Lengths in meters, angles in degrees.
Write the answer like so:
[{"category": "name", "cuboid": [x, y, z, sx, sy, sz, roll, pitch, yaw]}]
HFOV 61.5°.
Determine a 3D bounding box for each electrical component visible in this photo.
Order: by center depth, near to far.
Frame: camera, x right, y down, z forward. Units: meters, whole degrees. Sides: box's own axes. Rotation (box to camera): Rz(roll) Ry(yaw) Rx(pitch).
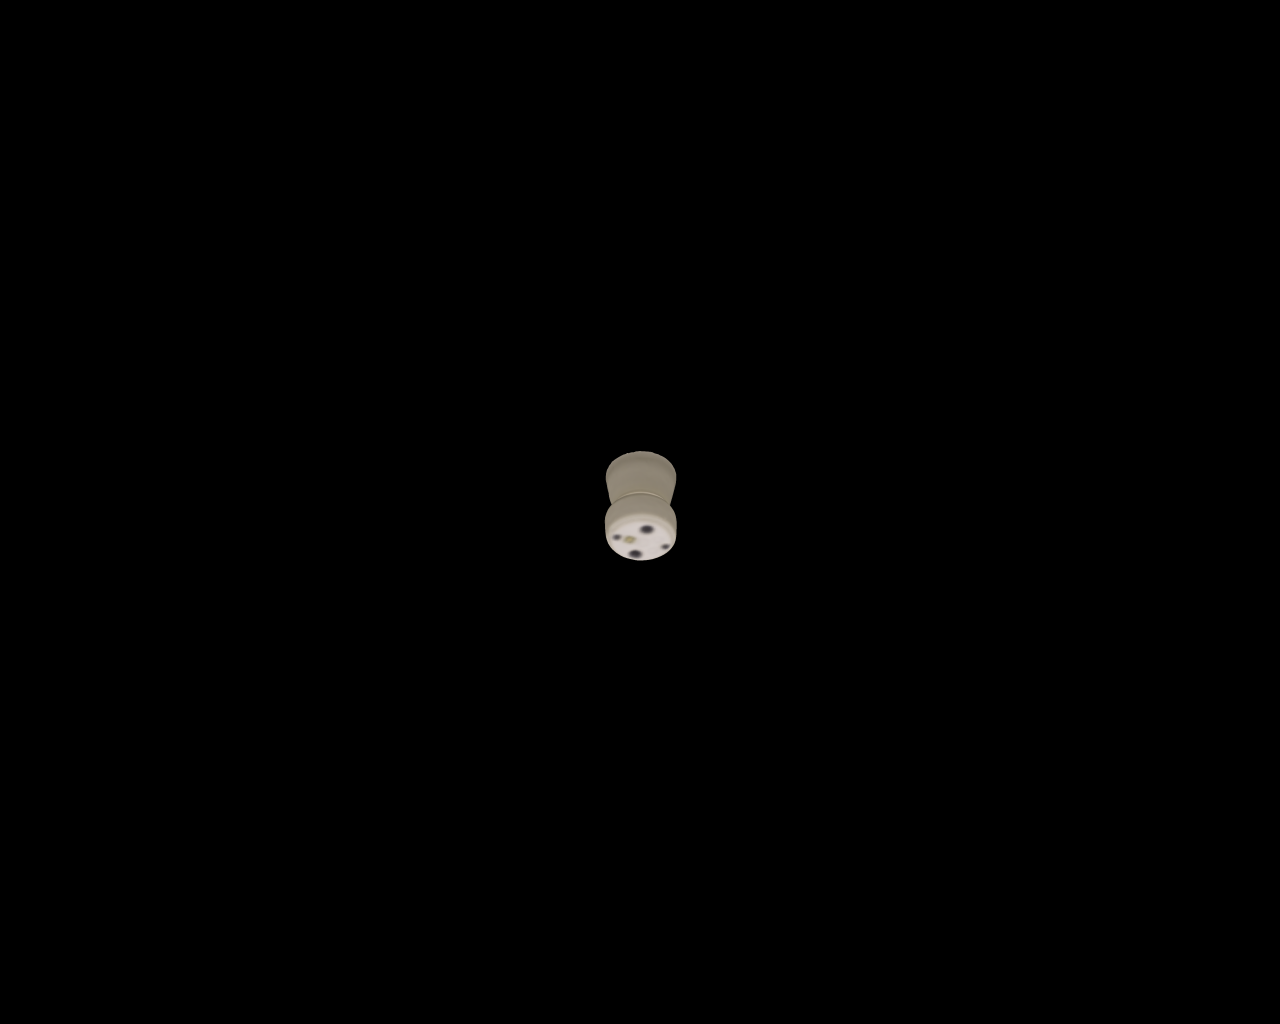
[{"category": "electrical component", "cuboid": [0.001, -0.003, 0.650, 0.045, 0.055, 0.044, 0, -42, 0]}]
